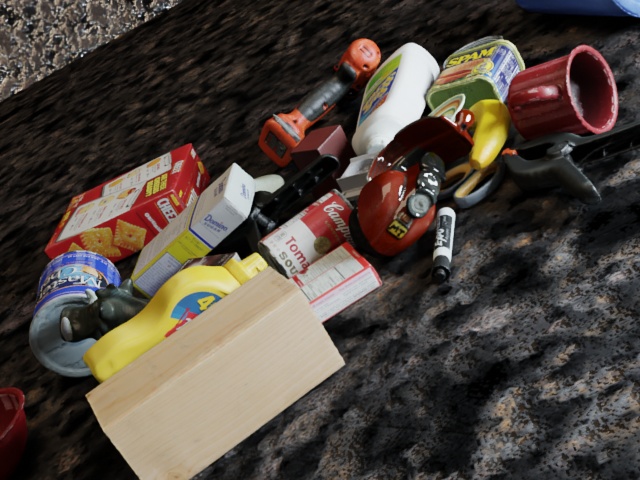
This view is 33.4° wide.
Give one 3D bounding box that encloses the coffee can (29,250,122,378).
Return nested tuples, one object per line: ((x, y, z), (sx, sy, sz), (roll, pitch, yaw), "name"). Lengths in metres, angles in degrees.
((-0.284, 0.084, 1.257), (0.103, 0.102, 0.140), (-29, 23, 2), "coffee can")

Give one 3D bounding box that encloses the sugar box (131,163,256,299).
((-0.154, -0.009, 1.305), (0.176, 0.048, 0.093), (-38, 21, 23), "sugar box")

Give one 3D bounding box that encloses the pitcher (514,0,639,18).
((0.354, -0.349, 1.369), (0.145, 0.149, 0.243), (-50, 23, -7), "pitcher")

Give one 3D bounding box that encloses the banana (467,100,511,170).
((0.183, -0.121, 1.175), (0.070, 0.037, 0.197), (-56, 6, 13), "banana")

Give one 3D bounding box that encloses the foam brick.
((0.010, -0.092, 1.297), (0.051, 0.078, 0.052), (-2, 36, 45), "foam brick")

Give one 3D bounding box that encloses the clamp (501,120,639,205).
((0.238, -0.071, 1.038), (0.120, 0.039, 0.172), (-39, 20, -34), "clamp")

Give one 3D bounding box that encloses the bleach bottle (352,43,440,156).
((0.092, -0.160, 1.323), (0.103, 0.068, 0.250), (-41, 14, 25), "bleach bottle")

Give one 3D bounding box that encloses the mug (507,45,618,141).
((0.242, -0.145, 1.104), (0.117, 0.093, 0.082), (-10, -2, -44), "mug")

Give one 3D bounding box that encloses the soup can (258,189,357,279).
((-0.008, 0.001, 1.142), (0.102, 0.068, 0.069), (-35, 24, -10), "soup can")

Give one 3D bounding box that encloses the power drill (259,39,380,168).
((-0.002, -0.185, 1.479), (0.187, 0.057, 0.184), (-46, -3, -16), "power drill")

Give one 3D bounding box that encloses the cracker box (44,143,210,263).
((-0.271, -0.039, 1.531), (0.214, 0.072, 0.164), (-23, 25, 15), "cracker box")

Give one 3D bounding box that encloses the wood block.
((-0.094, 0.126, 0.965), (0.206, 0.091, 0.090), (-35, 24, -11), "wood block")

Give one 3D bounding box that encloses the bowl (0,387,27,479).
((-0.366, 0.229, 1.122), (0.162, 0.055, 0.162), (-25, 24, 12), "bowl")

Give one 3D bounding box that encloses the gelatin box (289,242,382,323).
((0.009, 0.047, 1.080), (0.089, 0.030, 0.073), (-33, 25, -5), "gelatin box")

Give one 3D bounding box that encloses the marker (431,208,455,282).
((0.121, 0.004, 1.047), (0.020, 0.020, 0.121), (-21, 24, 20), "marker")

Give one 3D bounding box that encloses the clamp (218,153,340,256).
((-0.074, -0.016, 1.273), (0.210, 0.036, 0.164), (-17, 38, 51), "clamp")

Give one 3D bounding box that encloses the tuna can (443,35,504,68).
((0.207, -0.232, 1.402), (0.086, 0.033, 0.086), (-25, 24, 12), "tuna can")

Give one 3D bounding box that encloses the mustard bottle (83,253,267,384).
((-0.127, 0.082, 1.025), (0.191, 0.096, 0.058), (-42, 37, -8), "mustard bottle")

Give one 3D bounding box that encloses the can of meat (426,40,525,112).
((0.190, -0.194, 1.318), (0.102, 0.057, 0.083), (-11, 33, 40), "can of meat")

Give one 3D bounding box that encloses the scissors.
((0.192, -0.096, 1.170), (0.096, 0.016, 0.201), (-5, 33, 46), "scissors")

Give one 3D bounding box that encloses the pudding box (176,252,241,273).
((-0.145, 0.065, 1.212), (0.090, 0.039, 0.113), (-7, 32, 44), "pudding box")
